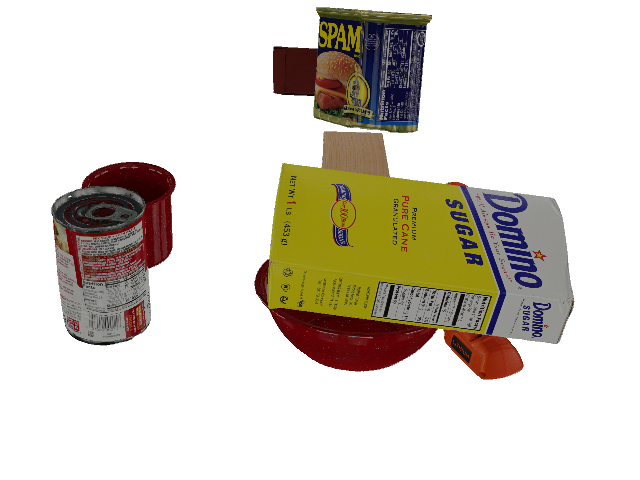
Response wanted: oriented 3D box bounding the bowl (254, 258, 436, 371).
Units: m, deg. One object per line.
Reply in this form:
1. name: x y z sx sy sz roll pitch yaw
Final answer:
1. bowl: 0.028 0.057 0.850 0.162 0.055 0.162 2 26 -1

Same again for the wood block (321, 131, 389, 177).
1. wood block: 0.048 -0.074 1.516 0.091 0.090 0.206 2 28 -2

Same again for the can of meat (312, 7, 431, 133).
1. can of meat: 0.035 -0.127 0.790 0.057 0.084 0.102 -3 14 -26

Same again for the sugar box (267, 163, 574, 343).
1. sugar box: 0.058 0.006 0.644 0.176 0.048 0.093 5 44 -1

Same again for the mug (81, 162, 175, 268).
1. mug: -0.195 -0.016 1.075 0.093 0.081 0.117 8 33 8

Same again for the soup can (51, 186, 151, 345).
1. soup can: -0.163 0.019 0.803 0.068 0.102 0.068 1 29 -1

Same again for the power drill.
1. power drill: 0.176 0.047 1.116 0.057 0.188 0.184 -10 25 -15

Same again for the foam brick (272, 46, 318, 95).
1. foam brick: -0.009 -0.184 1.165 0.078 0.051 0.053 0 11 -16
